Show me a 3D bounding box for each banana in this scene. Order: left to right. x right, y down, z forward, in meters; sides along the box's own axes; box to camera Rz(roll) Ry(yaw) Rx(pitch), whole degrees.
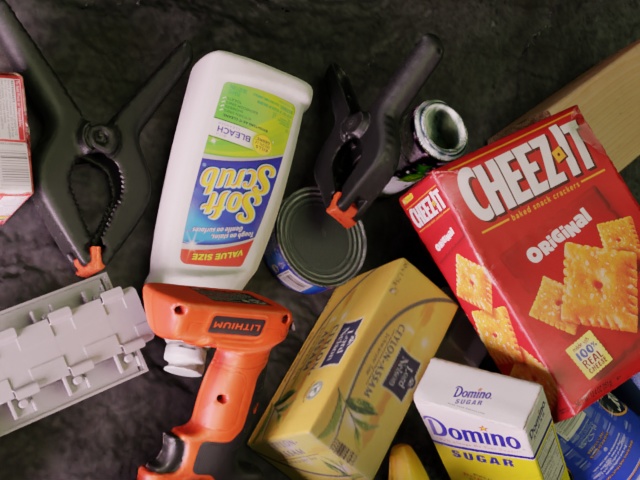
[{"bbox_3d":[0.114,0.253,0.874,0.197,0.037,0.069,43,65,-9],"label":"banana"}]

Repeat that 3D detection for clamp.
[{"bbox_3d":[-0.163,-0.077,0.810,0.164,0.036,0.210,-1,76,-32],"label":"clamp"},{"bbox_3d":[0.045,-0.094,0.868,0.039,0.120,0.171,29,54,-35],"label":"clamp"}]

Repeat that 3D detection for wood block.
[{"bbox_3d":[0.274,-0.117,1.058,0.205,0.090,0.091,-35,95,-35],"label":"wood block"}]

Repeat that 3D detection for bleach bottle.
[{"bbox_3d":[-0.075,-0.016,0.831,0.102,0.068,0.251,18,69,-24],"label":"bleach bottle"}]

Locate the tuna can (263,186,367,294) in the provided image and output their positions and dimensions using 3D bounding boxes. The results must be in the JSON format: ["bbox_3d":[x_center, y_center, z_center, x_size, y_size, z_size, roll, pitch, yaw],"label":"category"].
[{"bbox_3d":[-0.006,0.001,0.884,0.086,0.034,0.086,10,70,-29],"label":"tuna can"}]

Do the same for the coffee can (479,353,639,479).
[{"bbox_3d":[0.203,0.157,0.921,0.140,0.103,0.102,39,59,-16],"label":"coffee can"}]

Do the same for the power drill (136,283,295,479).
[{"bbox_3d":[-0.099,0.126,0.731,0.184,0.057,0.188,6,101,-40],"label":"power drill"}]

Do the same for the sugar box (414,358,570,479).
[{"bbox_3d":[0.140,0.167,0.835,0.048,0.093,0.176,-60,142,-27],"label":"sugar box"}]

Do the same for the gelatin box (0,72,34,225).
[{"bbox_3d":[-0.227,-0.063,0.745,0.030,0.073,0.089,-1,75,-33],"label":"gelatin box"}]

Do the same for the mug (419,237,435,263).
[{"bbox_3d":[0.150,-0.015,0.957,0.117,0.093,0.081,49,49,-35],"label":"mug"}]

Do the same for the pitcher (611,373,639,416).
[{"bbox_3d":[0.294,0.089,0.979,0.243,0.149,0.145,46,70,-7],"label":"pitcher"}]

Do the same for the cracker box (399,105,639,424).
[{"bbox_3d":[0.190,0.017,0.854,0.164,0.072,0.214,-25,82,-27],"label":"cracker box"}]
